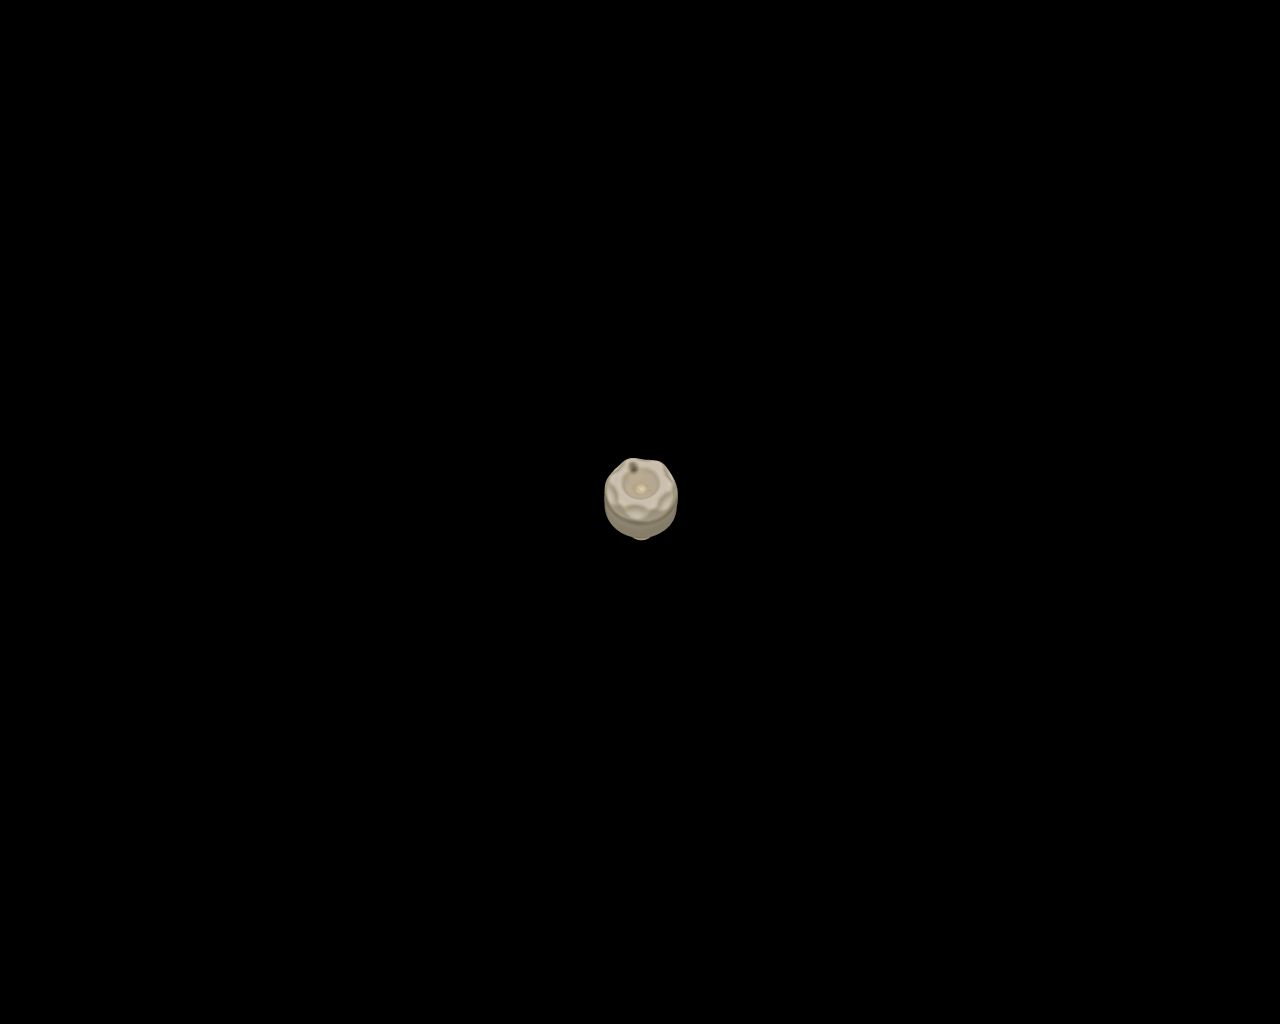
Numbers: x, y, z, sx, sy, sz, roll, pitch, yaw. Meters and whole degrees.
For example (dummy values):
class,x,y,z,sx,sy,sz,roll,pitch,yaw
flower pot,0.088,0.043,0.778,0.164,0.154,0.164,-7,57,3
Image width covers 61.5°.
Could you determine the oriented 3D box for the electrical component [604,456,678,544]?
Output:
class,x,y,z,sx,sy,sz,roll,pitch,yaw
electrical component,0.001,-0.003,0.650,0.043,0.043,0.062,0,-30,0
